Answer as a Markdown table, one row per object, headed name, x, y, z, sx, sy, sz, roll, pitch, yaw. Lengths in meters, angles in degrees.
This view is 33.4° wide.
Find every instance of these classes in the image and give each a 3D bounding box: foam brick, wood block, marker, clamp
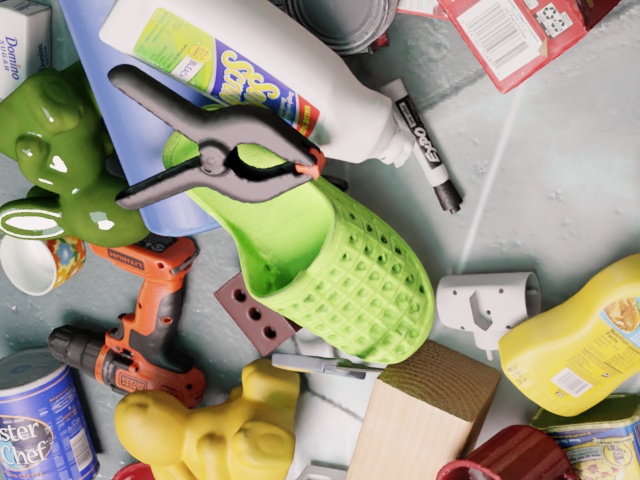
| name | x | y | z | sx | sy | sz | roll | pitch | yaw |
| --- | --- | --- | --- | --- | --- | --- | --- | --- | --- |
| foam brick | -0.049 | 0.059 | 0.995 | 0.053 | 0.051 | 0.078 | -39 | 91 | 35 |
| wood block | 0.083 | 0.203 | 0.966 | 0.090 | 0.090 | 0.206 | 24 | 121 | 17 |
| marker | 0.085 | -0.076 | 0.881 | 0.020 | 0.020 | 0.121 | -23 | 100 | 34 |
| clamp | -0.083 | -0.077 | 0.803 | 0.171 | 0.039 | 0.120 | -1 | 127 | 10 |

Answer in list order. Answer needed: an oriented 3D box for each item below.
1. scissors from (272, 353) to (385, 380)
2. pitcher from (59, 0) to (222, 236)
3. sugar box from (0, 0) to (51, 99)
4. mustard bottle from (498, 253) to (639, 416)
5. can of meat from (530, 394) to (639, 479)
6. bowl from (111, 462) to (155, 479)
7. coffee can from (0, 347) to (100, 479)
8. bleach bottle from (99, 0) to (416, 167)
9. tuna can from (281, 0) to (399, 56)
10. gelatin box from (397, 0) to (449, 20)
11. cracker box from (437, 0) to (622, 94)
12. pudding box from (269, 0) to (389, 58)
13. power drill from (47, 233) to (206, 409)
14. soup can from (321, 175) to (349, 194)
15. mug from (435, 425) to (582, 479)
| name | x | y | z | sx | sy | sz | roll | pitch | yaw |
| --- | --- | --- | --- | --- | --- | --- | --- | --- | --- |
| scissors | 0.030 | 0.113 | 0.927 | 0.202 | 0.096 | 0.016 | -3 | 76 | 57 |
| pitcher | -0.122 | -0.131 | 0.904 | 0.149 | 0.145 | 0.243 | -140 | 32 | -65 |
| sugar box | -0.345 | -0.201 | 1.041 | 0.176 | 0.048 | 0.093 | 19 | 120 | 16 |
| mustard bottle | 0.238 | 0.062 | 0.826 | 0.096 | 0.058 | 0.192 | 35 | 123 | -25 |
| can of meat | 0.235 | 0.179 | 0.894 | 0.102 | 0.057 | 0.084 | -12 | 104 | 32 |
| bowl | -0.150 | 0.296 | 1.154 | 0.162 | 0.055 | 0.162 | 12 | 117 | 24 |
| coffee can | -0.309 | 0.202 | 1.168 | 0.103 | 0.102 | 0.140 | -1 | 111 | 29 |
| bleach bottle | -0.034 | -0.129 | 0.803 | 0.250 | 0.068 | 0.103 | 28 | 148 | -17 |
| tuna can | 0.016 | -0.186 | 0.812 | 0.086 | 0.033 | 0.086 | 10 | 116 | 20 |
| gelatin box | 0.088 | -0.209 | 0.813 | 0.089 | 0.030 | 0.073 | 15 | 117 | 22 |
| cracker box | 0.124 | -0.202 | 0.685 | 0.072 | 0.213 | 0.164 | -33 | 94 | 33 |
| pudding box | -0.008 | -0.191 | 0.868 | 0.114 | 0.039 | 0.090 | -2 | 111 | 30 |
| power drill | -0.196 | 0.071 | 1.078 | 0.184 | 0.057 | 0.188 | 17 | 122 | 17 |
| soup can | -0.006 | 0.001 | 0.935 | 0.069 | 0.068 | 0.102 | 8 | 115 | 25 |
| mug | 0.162 | 0.202 | 0.863 | 0.117 | 0.081 | 0.093 | -9 | 103 | 49 |
